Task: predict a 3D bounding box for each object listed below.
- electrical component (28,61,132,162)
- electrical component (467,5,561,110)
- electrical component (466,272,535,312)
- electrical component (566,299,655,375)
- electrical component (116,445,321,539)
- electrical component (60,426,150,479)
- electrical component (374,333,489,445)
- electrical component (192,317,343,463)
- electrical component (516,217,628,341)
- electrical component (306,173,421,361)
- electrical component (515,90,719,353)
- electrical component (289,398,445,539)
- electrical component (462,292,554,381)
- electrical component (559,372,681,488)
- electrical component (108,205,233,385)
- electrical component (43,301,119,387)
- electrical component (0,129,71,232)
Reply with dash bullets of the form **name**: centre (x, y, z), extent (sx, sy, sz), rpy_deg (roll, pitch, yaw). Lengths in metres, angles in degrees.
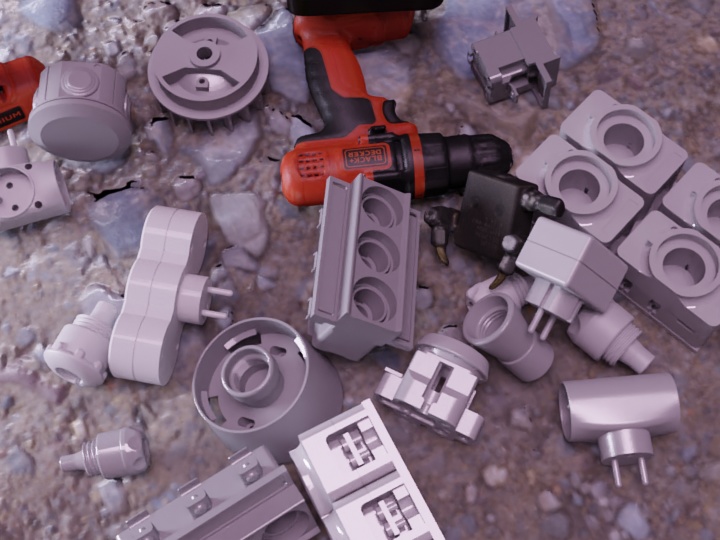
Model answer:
- **electrical component**: centre (-0.222, -0.125, 0.860), extent (0.080, 0.080, 0.051), rpy_deg (-3, 62, 0)
- **electrical component**: centre (0.126, -0.172, 0.891), extent (0.064, 0.042, 0.081), rpy_deg (-20, 67, -5)
- **electrical component**: centre (0.113, 0.018, 0.813), extent (0.061, 0.035, 0.035), rpy_deg (-25, 68, -12)
- **electrical component**: centre (0.187, 0.051, 0.791), extent (0.062, 0.043, 0.043), rpy_deg (41, 73, 16)
- **electrical component**: centre (-0.098, 0.178, 0.731), extent (0.121, 0.078, 0.063), rpy_deg (-31, 47, -11)
- **electrical component**: centre (-0.183, 0.133, 0.770), extent (0.061, 0.035, 0.035), rpy_deg (-11, 67, -1)
- **electrical component**: centre (0.058, 0.082, 0.774), extent (0.078, 0.058, 0.057), rpy_deg (24, 72, 12)
- **electrical component**: centre (-0.069, 0.086, 0.783), extent (0.099, 0.064, 0.099), rpy_deg (-9, 58, 15)
- **electrical component**: centre (0.142, 0.013, 0.761), extent (0.047, 0.066, 0.076), rpy_deg (26, 88, 41)
- **electrical component**: centre (0.000, 0.000, 0.791), extent (0.079, 0.063, 0.121), rpy_deg (20, 53, -21)
- **electrical component**: centre (0.219, -0.042, 0.822), extent (0.186, 0.060, 0.105), rpy_deg (40, 73, 17)
- **electrical component**: centre (0.014, 0.175, 0.716), extent (0.062, 0.089, 0.150), rpy_deg (-26, 68, -9)
- **electrical component**: centre (0.111, 0.052, 0.781), extent (0.044, 0.065, 0.044), rpy_deg (-31, 36, 26)
- **electrical component**: centre (0.186, 0.114, 0.763), extent (0.077, 0.044, 0.079), rpy_deg (-5, 66, 0)
- **electrical component**: centre (-0.133, 0.020, 0.808), extent (0.074, 0.052, 0.138), rpy_deg (9, 67, 5)
- **electrical component**: centre (-0.202, 0.053, 0.801), extent (0.048, 0.048, 0.062), rpy_deg (19, 61, 10)
- **electrical component**: centre (-0.278, -0.073, 0.853), extent (0.077, 0.044, 0.079), rpy_deg (-16, 80, -5)
